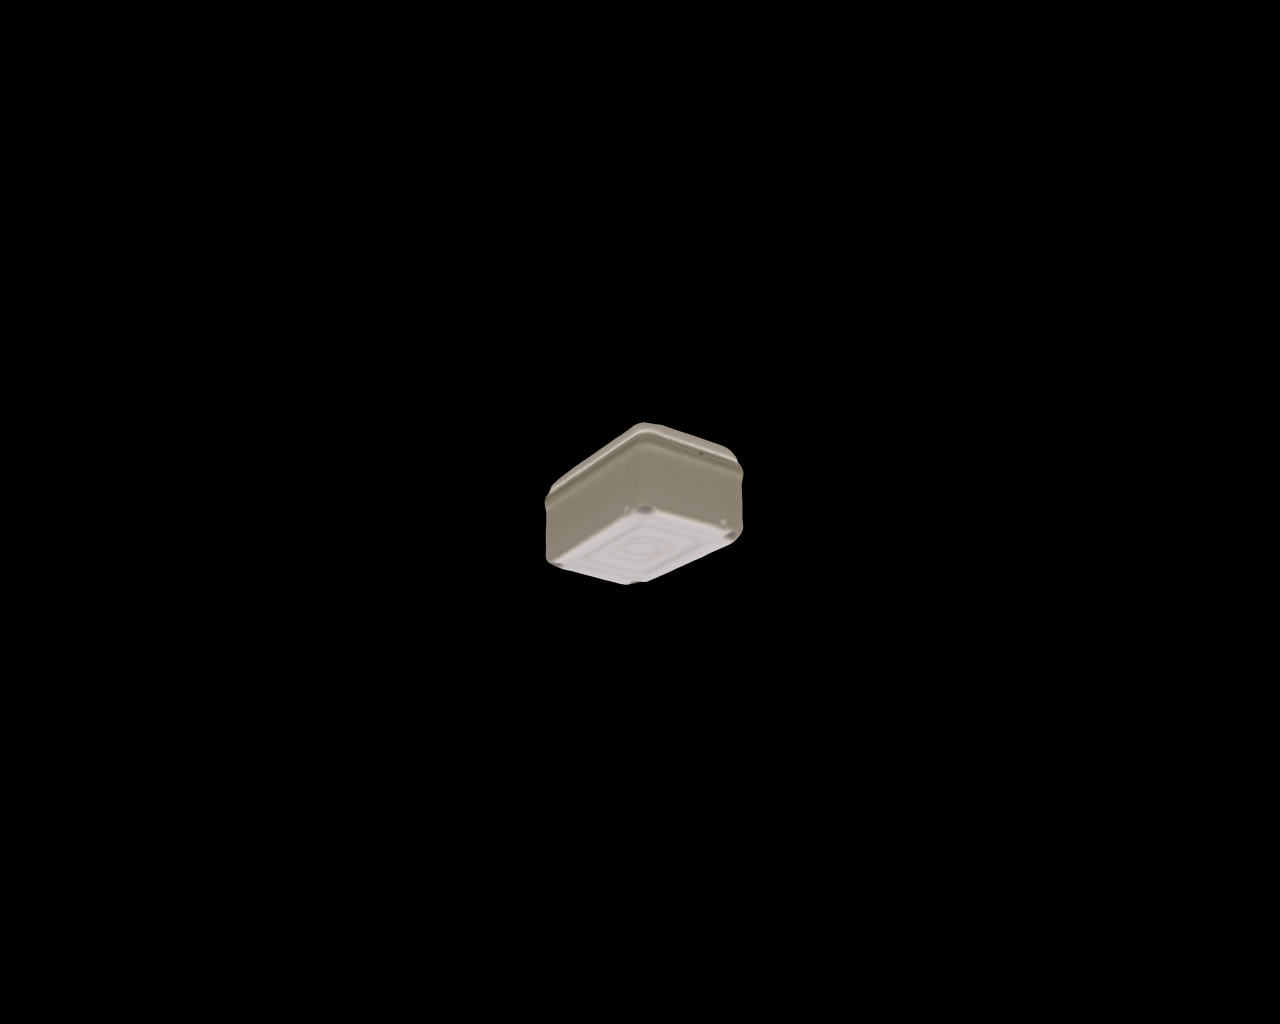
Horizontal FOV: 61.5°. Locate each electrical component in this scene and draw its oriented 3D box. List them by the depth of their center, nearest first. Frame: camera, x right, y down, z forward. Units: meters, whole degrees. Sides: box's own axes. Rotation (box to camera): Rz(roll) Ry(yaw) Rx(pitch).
[{"bbox_3d":[0.001,-0.003,0.650,0.078,0.057,0.113,17,-29,-32],"label":"electrical component"}]
